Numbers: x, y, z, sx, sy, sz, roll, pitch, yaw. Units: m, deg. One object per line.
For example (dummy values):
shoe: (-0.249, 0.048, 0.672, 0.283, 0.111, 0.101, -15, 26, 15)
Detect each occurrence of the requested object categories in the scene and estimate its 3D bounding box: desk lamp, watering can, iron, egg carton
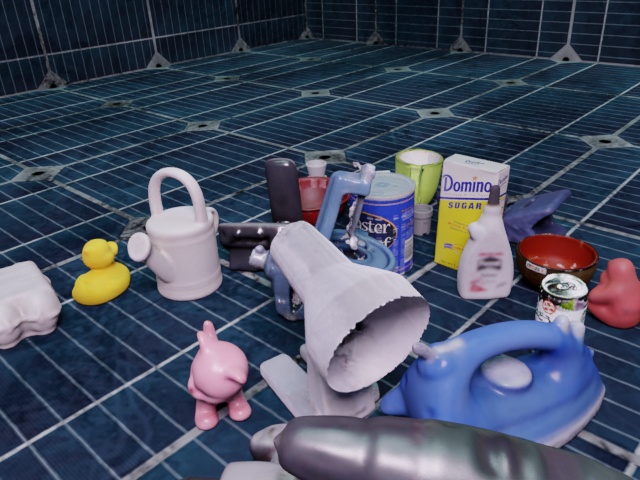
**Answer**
desk lamp: (0.010, 0.098, 0.599, 0.118, 0.214, 0.202, -19, 31, -28)
watering can: (-0.209, -0.011, 0.853, 0.101, 0.194, 0.173, 0, 27, 5)
iron: (0.196, 0.136, 0.587, 0.259, 0.141, 0.118, -12, 28, -17)
egg carton: (-0.434, 0.089, 0.816, 0.107, 0.069, 0.149, -22, 33, -33)

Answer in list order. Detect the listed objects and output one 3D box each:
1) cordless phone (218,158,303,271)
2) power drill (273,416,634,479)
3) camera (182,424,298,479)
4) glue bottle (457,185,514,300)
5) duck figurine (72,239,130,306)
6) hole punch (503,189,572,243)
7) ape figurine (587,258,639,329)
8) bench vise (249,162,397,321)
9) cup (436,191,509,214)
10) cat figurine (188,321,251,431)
cordless phone: (-0.092, -0.046, 0.920, 0.147, 0.185, 0.094, 0, 27, 5)
power drill: (0.088, 0.208, 0.384, 0.229, 0.209, 0.075, 0, 27, 6)
camera: (-0.065, 0.222, 0.488, 0.136, 0.101, 0.143, 2, 28, 9)
glue bottle: (0.237, 0.003, 0.807, 0.078, 0.173, 0.037, -4, 27, -3)
duck figurine: (-0.341, 0.043, 0.879, 0.077, 0.086, 0.105, 5, 28, 16)
hole punch: (0.363, -0.043, 0.975, 0.100, 0.091, 0.109, 18, 34, 35)
ape figurine: (0.396, 0.065, 0.761, 0.078, 0.092, 0.076, -4, 27, -3)
bench vise: (0.010, 0.008, 0.767, 0.207, 0.220, 0.121, -9, 28, -12)
cup: (0.254, -0.039, 0.973, 0.117, 0.095, 0.092, 7, 29, 19)
cat figurine: (-0.114, 0.140, 0.633, 0.067, 0.118, 0.127, -10, 28, -13)
